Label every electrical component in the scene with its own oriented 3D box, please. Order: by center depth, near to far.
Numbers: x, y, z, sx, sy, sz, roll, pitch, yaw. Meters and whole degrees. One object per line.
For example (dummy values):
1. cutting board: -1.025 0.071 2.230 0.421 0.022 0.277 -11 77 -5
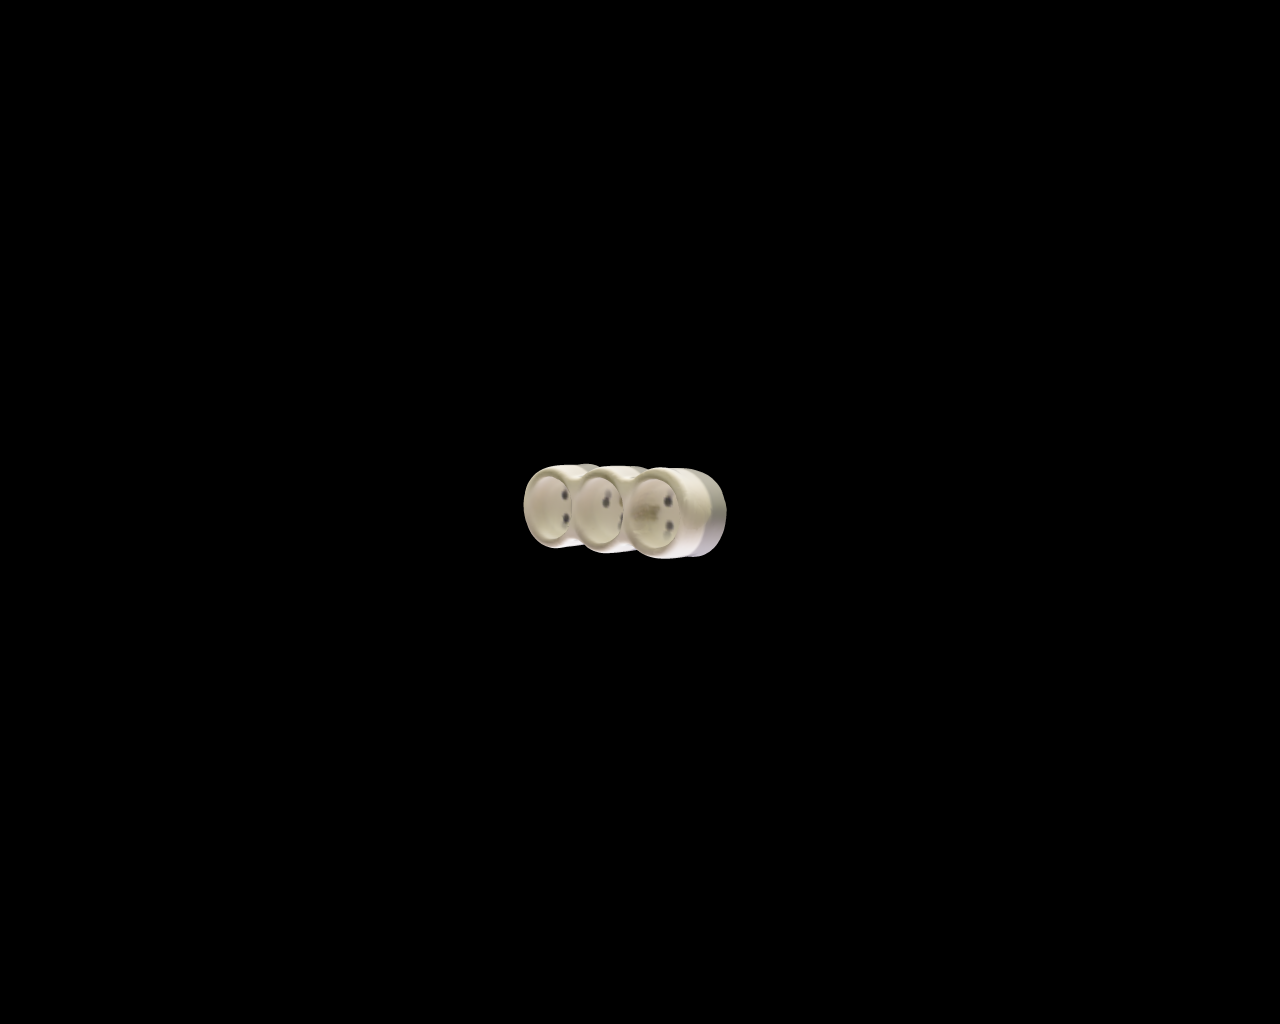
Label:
1. electrical component: 0.001 -0.003 0.650 0.138 0.052 0.074 4 6 43
